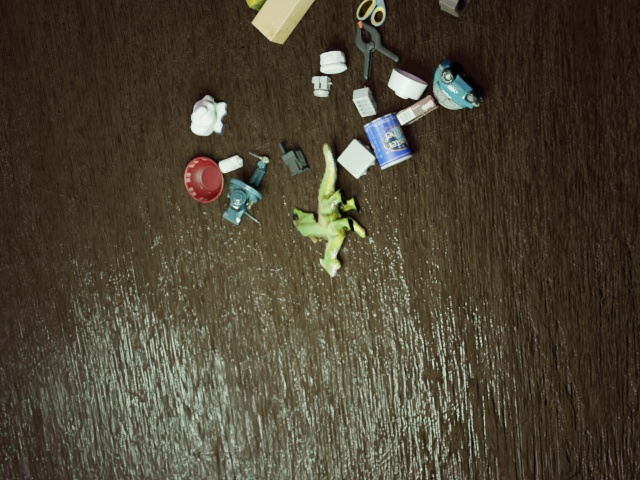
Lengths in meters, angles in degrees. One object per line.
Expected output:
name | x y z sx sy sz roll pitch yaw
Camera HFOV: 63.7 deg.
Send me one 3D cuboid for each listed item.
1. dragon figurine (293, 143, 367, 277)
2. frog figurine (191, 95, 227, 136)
dragon figurine | 0.005 -0.084 1.659 0.241 0.123 0.410 -17 93 32
frog figurine | -0.390 -0.413 1.715 0.123 0.161 0.135 38 113 12
